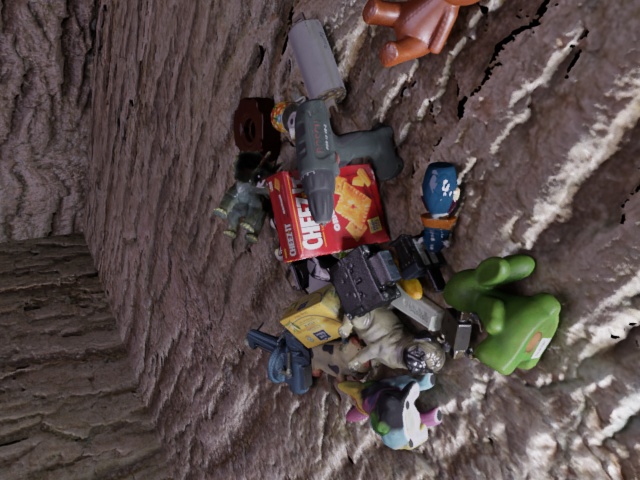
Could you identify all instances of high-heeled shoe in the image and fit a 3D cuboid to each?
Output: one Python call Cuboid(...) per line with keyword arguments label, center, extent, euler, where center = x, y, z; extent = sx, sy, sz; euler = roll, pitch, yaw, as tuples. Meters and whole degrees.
Cuboid(label="high-heeled shoe", center=(-0.002, -0.003, 1.118), extent=(0.249, 0.086, 0.145), euler=(20, 105, 30))

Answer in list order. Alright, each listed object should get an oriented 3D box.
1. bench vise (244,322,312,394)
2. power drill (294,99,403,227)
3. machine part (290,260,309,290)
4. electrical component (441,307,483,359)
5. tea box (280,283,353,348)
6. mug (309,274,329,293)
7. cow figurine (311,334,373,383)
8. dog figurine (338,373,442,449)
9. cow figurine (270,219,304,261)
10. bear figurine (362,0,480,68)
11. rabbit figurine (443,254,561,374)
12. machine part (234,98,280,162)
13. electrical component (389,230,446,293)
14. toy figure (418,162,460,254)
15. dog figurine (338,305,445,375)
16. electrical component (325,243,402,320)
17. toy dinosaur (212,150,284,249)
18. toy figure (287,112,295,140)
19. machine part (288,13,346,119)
Cuboid(label="bench vise", center=(-0.103, 0.274, 1.362), extent=(0.241, 0.129, 0.223), euler=(16, 132, 33))
Cuboid(label="power drill", center=(0.048, -0.141, 0.982), extent=(0.086, 0.207, 0.232), euler=(-34, 68, 59))
Cuboid(label="machine part", center=(-0.031, 0.075, 1.298), extent=(0.139, 0.039, 0.084), euler=(-27, 71, 56))
Cuboid(label="electrical component", center=(0.244, 0.158, 0.921), extent=(0.078, 0.045, 0.102), euler=(-116, 29, -73))
Cuboid(label="tea box", center=(0.001, 0.165, 1.164), extent=(0.098, 0.068, 0.169), euler=(44, 140, -9))
Cuboid(label="mug", center=(0.025, 0.104, 1.200), extent=(0.110, 0.081, 0.107), euler=(24, 133, 17))
Cuboid(label="cow figurine", center=(0.051, 0.253, 1.189), extent=(0.195, 0.085, 0.127), euler=(2, 106, 56))
Cuboid(label="dog figurine", center=(0.113, 0.324, 1.041), extent=(0.219, 0.191, 0.108), euler=(-15, 93, 40))
Cuboid(label="cow figurine", center=(-0.068, -0.035, 1.293), extent=(0.098, 0.068, 0.167), euler=(-1, 97, 56))
Cuboid(label="bear figurine", center=(0.174, -0.363, 0.814), extent=(0.196, 0.132, 0.120), euler=(-33, 73, 60))
Cuboid(label="rabbit figurine", center=(0.259, 0.095, 0.811), extent=(0.170, 0.121, 0.159), euler=(39, 122, 41))
Cuboid(label="machine part", center=(-0.166, -0.283, 1.383), extent=(0.180, 0.056, 0.179), euler=(17, 111, 53))
Cuboid(label="electrical component", center=(0.182, 0.043, 0.952), extent=(0.048, 0.075, 0.119), euler=(-45, 65, 49))
Cuboid(label="toy figure", center=(0.203, -0.053, 0.911), extent=(0.064, 0.058, 0.154), euler=(32, 129, 55))
Cuboid(label="dog figurine", center=(0.146, 0.174, 1.033), extent=(0.191, 0.121, 0.172), euler=(-19, 86, 41))
Cuboid(label="electrical component", center=(0.085, 0.071, 0.988), extent=(0.134, 0.058, 0.115), euler=(-38, 71, 40))
Cuboid(label="toy dinosaur", center=(-0.179, -0.103, 1.383), extent=(0.192, 0.131, 0.405), euler=(-65, 3, -15))
Cuboid(label="toy figure", center=(-0.004, -0.206, 1.151), extent=(0.082, 0.089, 0.180), euler=(-45, 70, 34))
Cuboid(label="machine part", center=(-0.006, -0.364, 1.114), extent=(0.079, 0.079, 0.243), euler=(-35, 69, 53))
